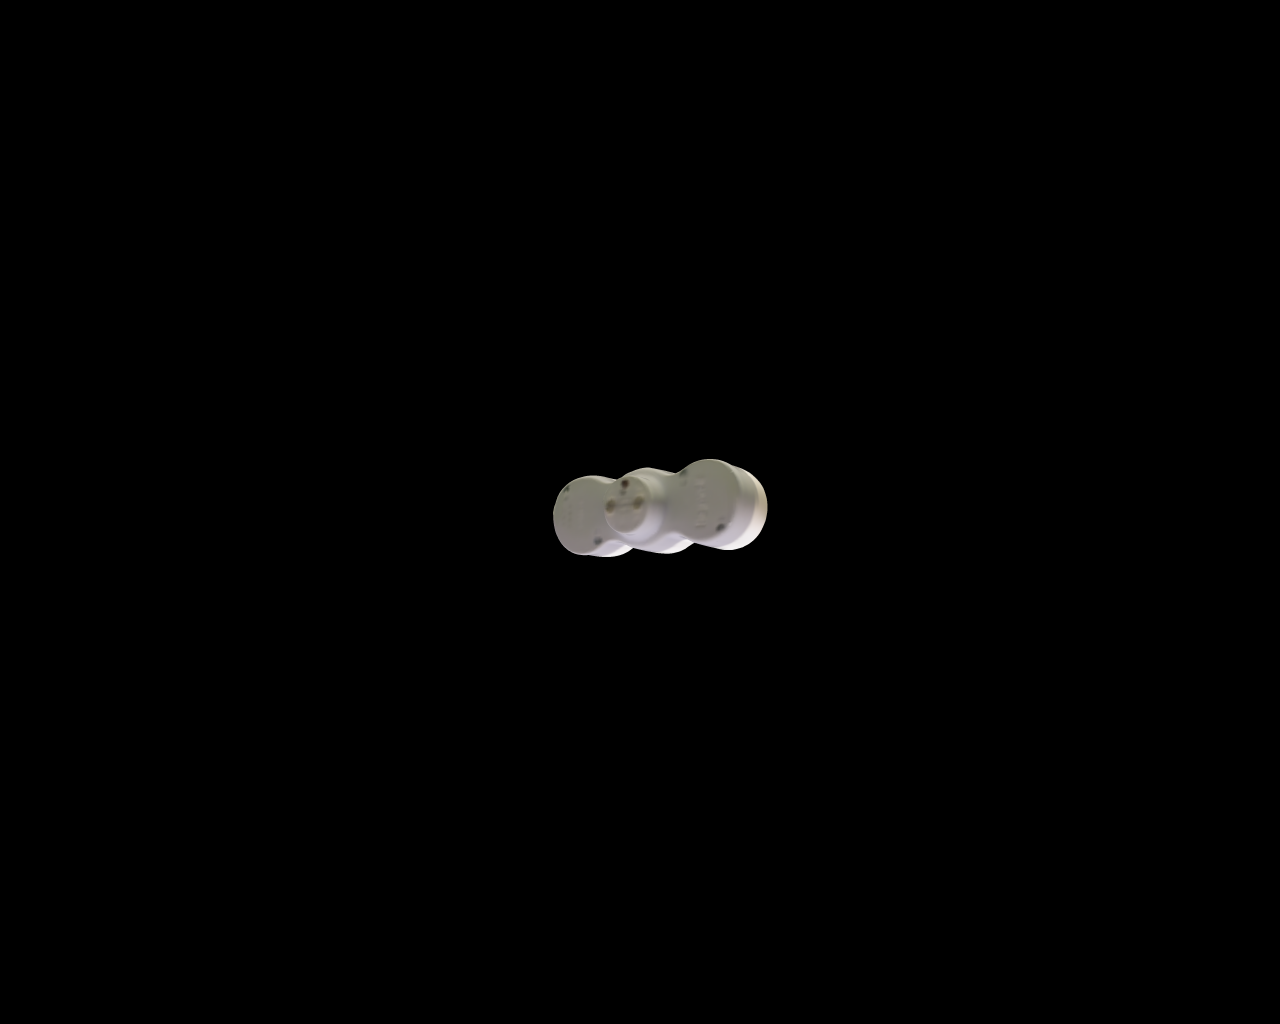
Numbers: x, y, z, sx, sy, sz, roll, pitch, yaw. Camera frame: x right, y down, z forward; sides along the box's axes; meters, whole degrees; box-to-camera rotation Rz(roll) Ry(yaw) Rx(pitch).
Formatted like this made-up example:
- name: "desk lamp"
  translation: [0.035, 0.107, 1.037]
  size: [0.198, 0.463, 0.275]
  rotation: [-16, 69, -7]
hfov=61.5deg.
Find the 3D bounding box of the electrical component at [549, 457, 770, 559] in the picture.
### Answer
- name: "electrical component"
  translation: [0.001, -0.003, 0.650]
  size: [0.138, 0.052, 0.074]
  rotation: [-5, -10, 32]
